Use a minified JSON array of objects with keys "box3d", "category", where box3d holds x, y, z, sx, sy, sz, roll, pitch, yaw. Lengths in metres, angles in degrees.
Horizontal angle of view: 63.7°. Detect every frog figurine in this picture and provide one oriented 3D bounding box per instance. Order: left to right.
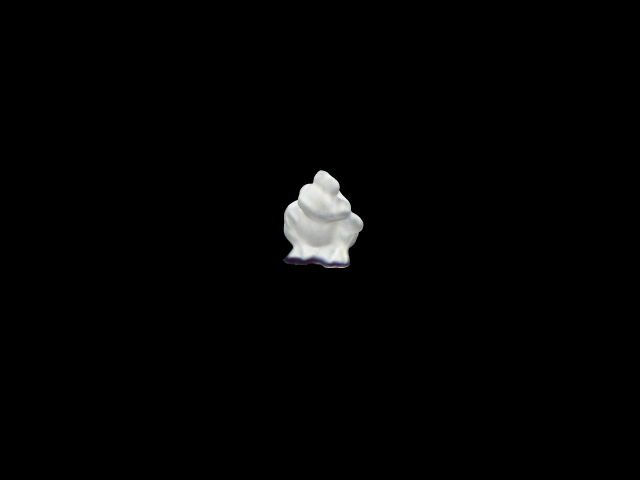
[{"box3d":[0.003,-0.043,0.850,0.138,0.157,0.124,15,25,33],"category":"frog figurine"}]
